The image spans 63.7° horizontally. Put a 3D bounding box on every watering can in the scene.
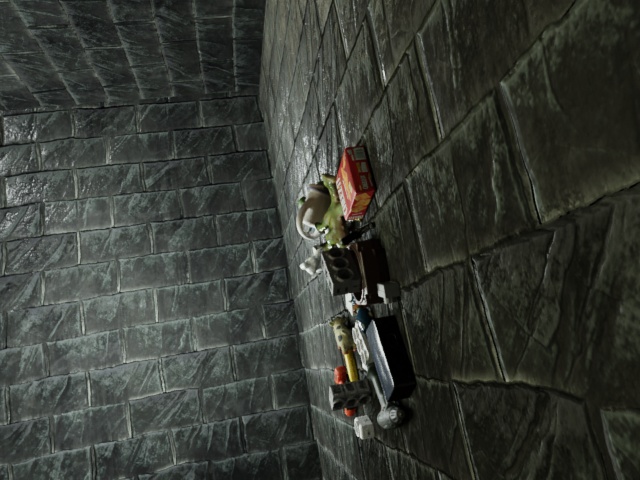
[{"bbox_3d":[0.006,-0.104,2.069,0.346,0.104,0.224,19,-91,-64],"label":"watering can"}]

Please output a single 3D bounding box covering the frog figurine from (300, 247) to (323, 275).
[{"bbox_3d":[-0.013,0.095,2.262,0.134,0.160,0.125,102,158,-60],"label":"frog figurine"}]

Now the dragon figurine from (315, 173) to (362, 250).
[{"bbox_3d":[0.084,-0.056,1.853,0.238,0.123,0.416,119,133,-59],"label":"dragon figurine"}]
